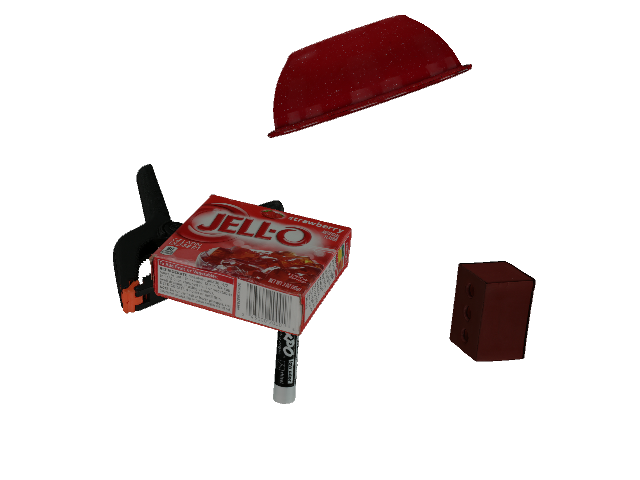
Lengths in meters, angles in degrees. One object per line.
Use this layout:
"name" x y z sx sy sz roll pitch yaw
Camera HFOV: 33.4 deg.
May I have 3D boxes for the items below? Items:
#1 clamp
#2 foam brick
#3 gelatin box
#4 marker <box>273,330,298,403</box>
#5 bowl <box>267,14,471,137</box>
"clamp" -0.152 -0.005 1.064 0.165 0.036 0.209 20 40 17
"foam brick" 0.153 0.063 0.956 0.051 0.078 0.053 -4 20 -22
"gelatin box" -0.037 0.010 0.583 0.089 0.030 0.073 15 34 17
"marker" -0.027 0.076 0.878 0.020 0.121 0.020 4 17 -1
"bowl" 0.028 -0.128 0.800 0.162 0.055 0.162 -19 7 2
